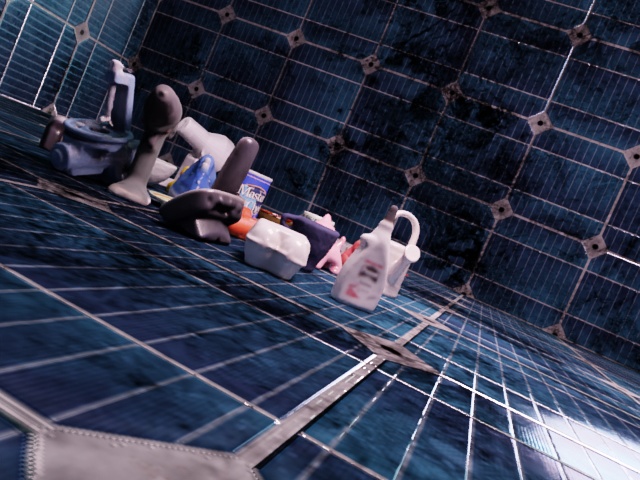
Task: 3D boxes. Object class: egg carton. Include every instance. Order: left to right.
[{"bbox_3d":[-0.070,0.014,0.926,0.107,0.069,0.150,23,3,-7],"label":"egg carton"}]

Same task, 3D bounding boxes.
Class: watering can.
[{"bbox_3d":[0.169,0.029,1.300,0.101,0.194,0.172,21,4,-42],"label":"watering can"}]

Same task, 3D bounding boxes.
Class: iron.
[{"bbox_3d":[-0.289,-0.146,1.383,0.119,0.141,0.258,23,3,-14],"label":"iron"}]

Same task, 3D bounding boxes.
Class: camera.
[{"bbox_3d":[-0.535,-0.225,1.275,0.144,0.101,0.136,22,3,-28],"label":"camera"}]

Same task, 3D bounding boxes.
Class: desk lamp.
[{"bbox_3d":[-0.378,-0.242,1.700,0.204,0.213,0.117,20,4,-46],"label":"desk lamp"}]

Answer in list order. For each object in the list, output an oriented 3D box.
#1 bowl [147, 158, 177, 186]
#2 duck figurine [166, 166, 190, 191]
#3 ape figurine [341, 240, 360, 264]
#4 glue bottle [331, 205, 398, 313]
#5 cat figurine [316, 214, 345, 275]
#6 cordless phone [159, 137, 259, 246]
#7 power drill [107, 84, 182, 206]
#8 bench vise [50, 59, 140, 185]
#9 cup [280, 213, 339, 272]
[{"bbox_3d":[-0.447,-0.181,1.424,0.167,0.075,0.167,23,3,-1],"label":"bowl"},{"bbox_3d":[-0.368,-0.161,1.564,0.077,0.086,0.105,24,3,8],"label":"duck figurine"},{"bbox_3d":[0.083,0.043,1.372,0.078,0.092,0.076,23,3,-15],"label":"ape figurine"},{"bbox_3d":[0.083,0.025,0.905,0.078,0.173,0.037,22,3,-25],"label":"glue bottle"},{"bbox_3d":[0.012,0.004,1.253,0.067,0.118,0.128,26,4,41],"label":"cat figurine"},{"bbox_3d":[-0.171,-0.094,0.941,0.094,0.185,0.148,24,3,15],"label":"cordless phone"},{"bbox_3d":[-0.309,-0.172,1.041,0.076,0.208,0.229,23,3,-15],"label":"power drill"},{"bbox_3d":[-0.389,-0.215,1.071,0.121,0.220,0.207,24,3,4],"label":"bench vise"},{"bbox_3d":[-0.033,0.007,1.091,0.118,0.095,0.091,23,3,-15],"label":"cup"}]
